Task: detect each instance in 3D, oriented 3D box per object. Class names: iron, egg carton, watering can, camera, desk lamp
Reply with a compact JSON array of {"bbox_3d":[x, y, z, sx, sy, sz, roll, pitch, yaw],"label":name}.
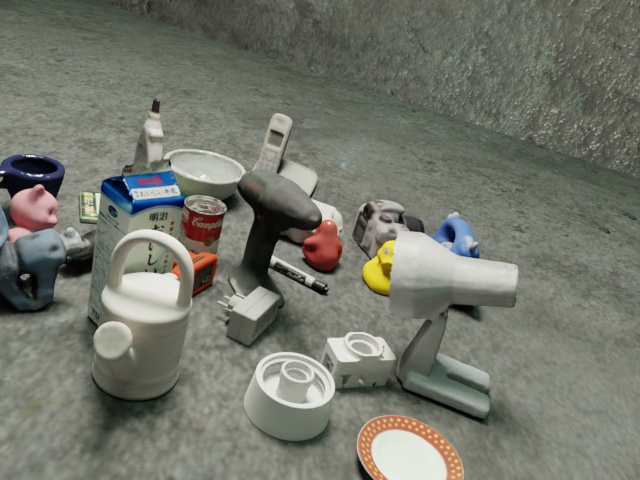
[{"bbox_3d":[0.256,0.017,1.117,0.118,0.141,0.258,14,25,-6],"label":"iron"},{"bbox_3d":[-0.029,-0.037,1.137,0.150,0.069,0.107,19,25,4],"label":"egg carton"},{"bbox_3d":[-0.197,0.082,0.648,0.101,0.194,0.172,7,27,-19],"label":"watering can"},{"bbox_3d":[0.154,-0.022,1.181,0.137,0.101,0.143,5,28,-23],"label":"camera"},{"bbox_3d":[0.174,0.107,0.802,0.203,0.213,0.118,20,26,8],"label":"desk lamp"}]

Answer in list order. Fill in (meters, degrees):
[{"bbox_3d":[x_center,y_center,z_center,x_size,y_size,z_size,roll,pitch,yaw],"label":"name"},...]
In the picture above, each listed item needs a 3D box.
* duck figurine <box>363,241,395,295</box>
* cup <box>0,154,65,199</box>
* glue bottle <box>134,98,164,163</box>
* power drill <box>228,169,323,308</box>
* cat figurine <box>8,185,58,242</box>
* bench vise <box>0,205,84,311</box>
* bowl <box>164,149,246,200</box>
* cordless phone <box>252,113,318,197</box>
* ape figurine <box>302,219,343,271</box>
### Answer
[{"bbox_3d":[0.125,0.041,1.055,0.077,0.086,0.104,16,25,-1],"label":"duck figurine"},{"bbox_3d":[-0.472,-0.077,0.917,0.091,0.095,0.118,31,29,27],"label":"cup"},{"bbox_3d":[-0.340,-0.201,1.156,0.037,0.173,0.078,-6,33,-39],"label":"glue bottle"},{"bbox_3d":[-0.075,-0.004,0.879,0.076,0.208,0.228,0,30,-31],"label":"power drill"},{"bbox_3d":[-0.421,-0.025,0.816,0.067,0.118,0.128,18,25,2],"label":"cat figurine"},{"bbox_3d":[-0.405,-0.020,0.696,0.121,0.220,0.208,32,30,30],"label":"bench vise"},{"bbox_3d":[-0.240,-0.123,1.175,0.167,0.075,0.167,14,26,-6],"label":"bowl"},{"bbox_3d":[-0.070,-0.169,1.244,0.147,0.185,0.094,21,26,9],"label":"cordless phone"},{"bbox_3d":[0.010,0.004,1.051,0.078,0.092,0.076,12,26,-11],"label":"ape figurine"}]
